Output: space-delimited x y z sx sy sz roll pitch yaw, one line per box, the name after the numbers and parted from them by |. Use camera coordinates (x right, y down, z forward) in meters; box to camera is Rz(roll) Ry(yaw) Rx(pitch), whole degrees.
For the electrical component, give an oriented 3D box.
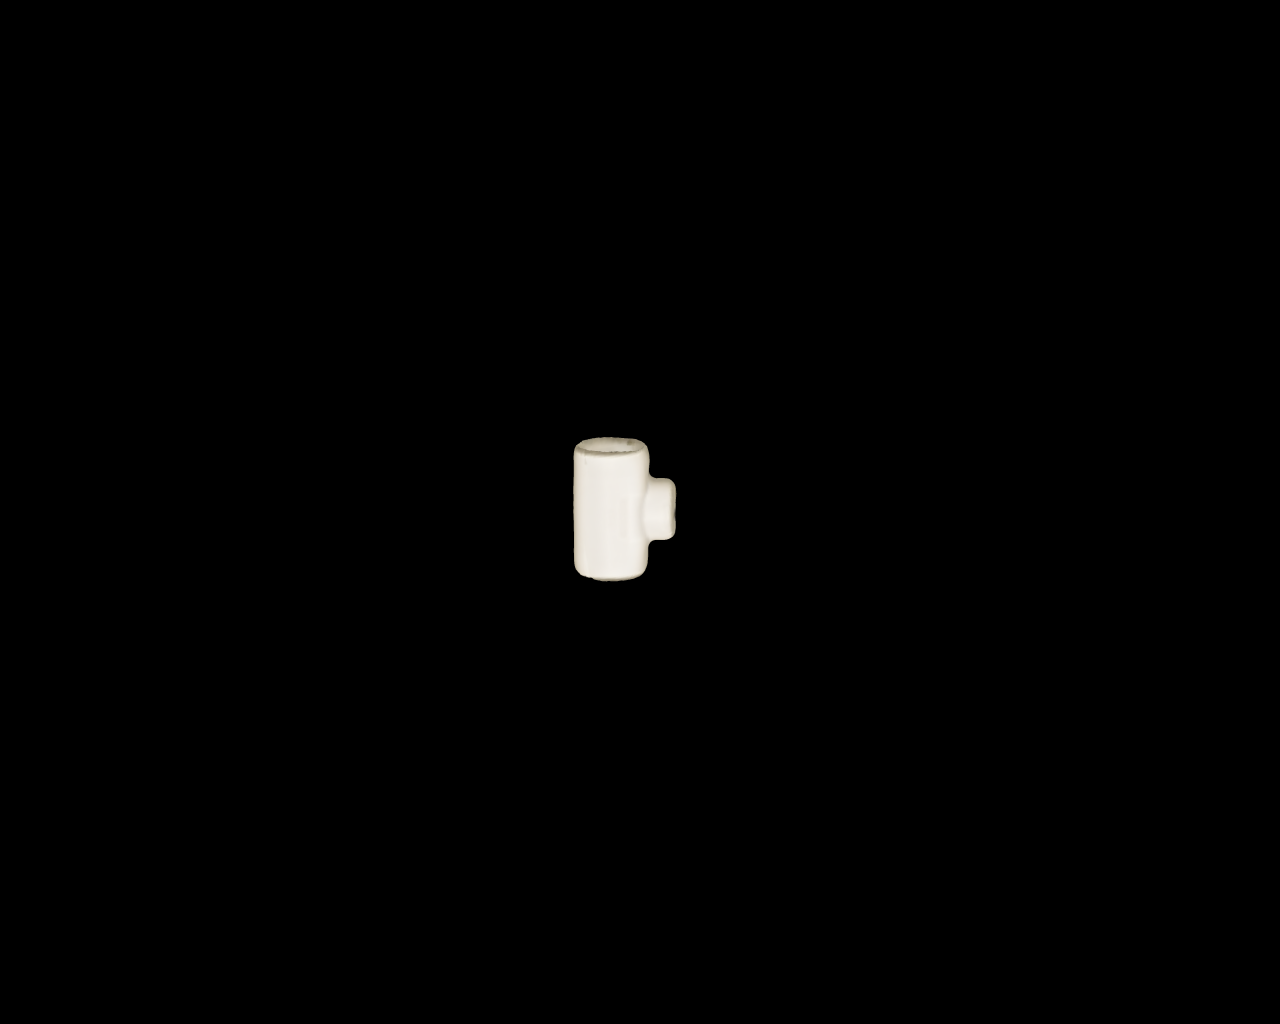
0.001 -0.003 0.650 0.079 0.077 0.043 0 16 0 | electrical component
